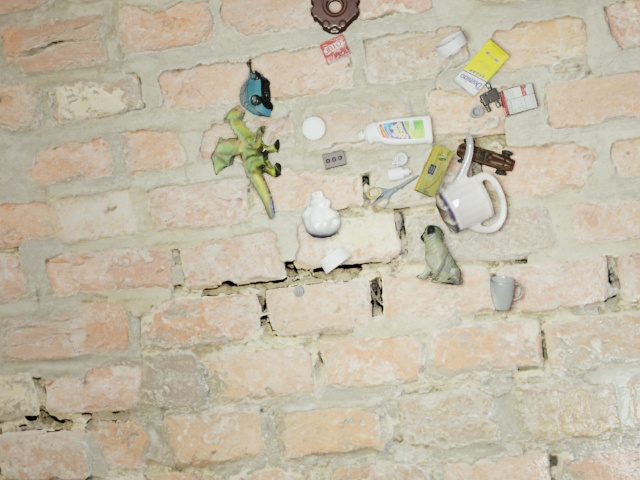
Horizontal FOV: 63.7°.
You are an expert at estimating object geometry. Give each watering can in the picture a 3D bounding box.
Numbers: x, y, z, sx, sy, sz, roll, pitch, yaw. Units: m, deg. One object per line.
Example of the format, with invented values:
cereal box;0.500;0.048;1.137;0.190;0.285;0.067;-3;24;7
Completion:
watering can;0.495;-0.167;1.752;0.224;0.105;0.345;-26;98;6

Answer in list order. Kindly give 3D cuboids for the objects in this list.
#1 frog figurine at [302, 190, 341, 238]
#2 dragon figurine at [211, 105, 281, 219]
frog figurine;0.005;-0.090;1.795;0.137;0.124;0.157;5;106;23
dragon figurine;-0.272;-0.279;1.833;0.242;0.122;0.410;0;91;22
